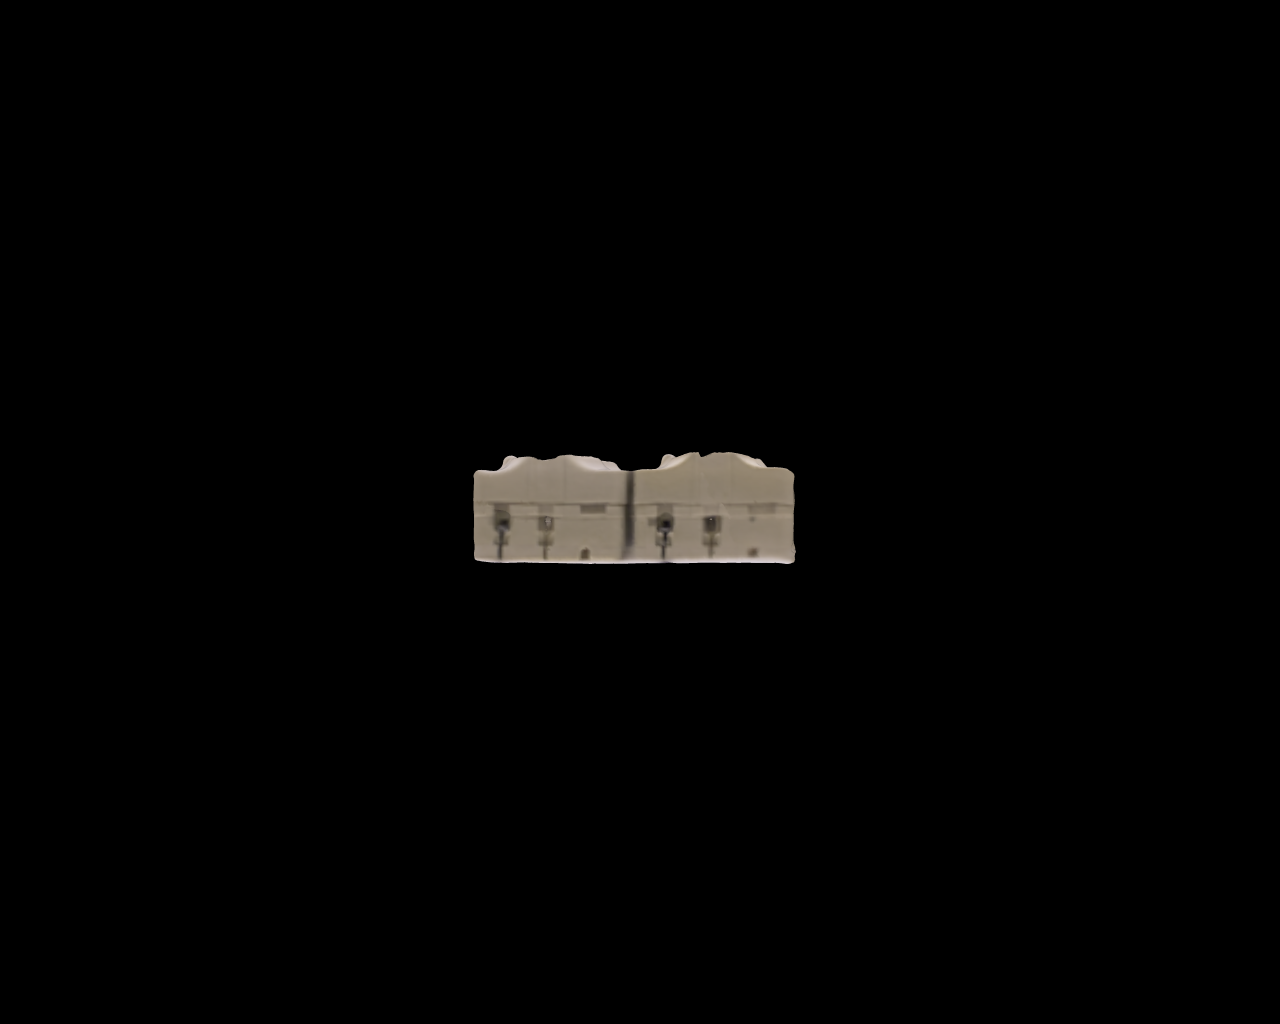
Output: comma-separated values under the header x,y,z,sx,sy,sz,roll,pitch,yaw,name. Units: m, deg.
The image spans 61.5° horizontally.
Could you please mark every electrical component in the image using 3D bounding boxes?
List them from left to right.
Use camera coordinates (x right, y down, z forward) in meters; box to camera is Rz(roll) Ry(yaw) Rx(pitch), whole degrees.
x,y,z,sx,sy,sz,roll,pitch,yaw,name
0.001,-0.003,0.650,0.186,0.060,0.105,0,0,9,electrical component
